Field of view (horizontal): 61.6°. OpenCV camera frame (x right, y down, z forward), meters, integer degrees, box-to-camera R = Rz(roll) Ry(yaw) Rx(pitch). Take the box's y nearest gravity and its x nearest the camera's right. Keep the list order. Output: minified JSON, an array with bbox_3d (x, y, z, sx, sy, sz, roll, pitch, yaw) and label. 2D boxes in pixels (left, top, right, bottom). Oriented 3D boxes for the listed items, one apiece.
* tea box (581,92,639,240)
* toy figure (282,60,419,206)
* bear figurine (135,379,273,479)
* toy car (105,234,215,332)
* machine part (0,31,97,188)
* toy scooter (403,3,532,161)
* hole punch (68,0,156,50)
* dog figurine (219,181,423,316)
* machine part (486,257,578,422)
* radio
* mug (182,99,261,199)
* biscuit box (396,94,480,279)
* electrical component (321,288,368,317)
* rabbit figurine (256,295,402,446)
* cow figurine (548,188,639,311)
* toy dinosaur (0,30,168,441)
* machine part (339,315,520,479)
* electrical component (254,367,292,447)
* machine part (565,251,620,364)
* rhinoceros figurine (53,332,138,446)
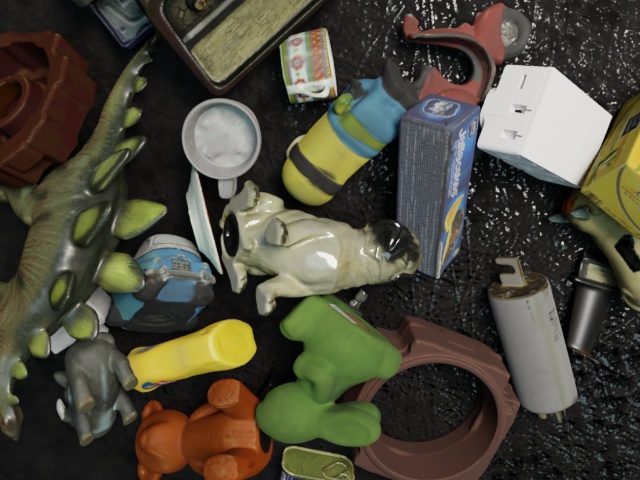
[{"bbox_3d":[0.368,-0.091,0.586,0.098,0.068,0.169,37,61,-1],"label":"tea box"},{"bbox_3d":[0.027,-0.113,0.597,0.082,0.089,0.180,47,121,-9],"label":"toy figure"},{"bbox_3d":[-0.162,0.241,0.663,0.196,0.131,0.120,-6,65,16],"label":"bear figurine"},{"bbox_3d":[-0.188,0.046,0.638,0.109,0.103,0.161,8,148,-28],"label":"toy car"},{"bbox_3d":[-0.321,-0.138,0.569,0.179,0.056,0.179,-8,67,19],"label":"machine part"},{"bbox_3d":[0.142,-0.183,0.606,0.135,0.075,0.183,18,102,-4],"label":"toy scooter"},{"bbox_3d":[-0.211,-0.284,0.571,0.142,0.092,0.116,-39,63,9],"label":"hole punch"},{"bbox_3d":[-0.001,0.002,0.606,0.190,0.173,0.121,-3,125,-34],"label":"dog figurine"},{"bbox_3d":[0.274,0.131,0.690,0.079,0.079,0.243,-18,104,4],"label":"machine part"},{"bbox_3d":[-0.068,-0.271,0.537,0.229,0.073,0.131,-43,141,2],"label":"radio"},{"bbox_3d":[-0.101,-0.106,0.604,0.081,0.107,0.109,-6,109,0],"label":"mug"},{"bbox_3d":[0.126,-0.055,0.597,0.063,0.059,0.202,25,139,30],"label":"biscuit box"},{"bbox_3d":[0.019,0.093,0.703,0.063,0.021,0.094,36,102,-9],"label":"electrical component"},{"bbox_3d":[0.005,0.168,0.627,0.159,0.121,0.170,36,93,9],"label":"rabbit figurine"},{"bbox_3d":[0.368,-0.006,0.648,0.127,0.085,0.195,-26,91,-6],"label":"cow figurine"},{"bbox_3d":[-0.263,-0.024,0.584,0.199,0.105,0.471,3,77,29],"label":"toy dinosaur"},{"bbox_3d":[0.138,0.218,0.707,0.201,0.087,0.201,22,105,-7],"label":"machine part"},{"bbox_3d":[-0.065,0.242,0.728,0.075,0.048,0.119,28,103,-7],"label":"electrical component"},{"bbox_3d":[0.352,0.088,0.697,0.084,0.039,0.138,12,92,-14],"label":"machine part"},{"bbox_3d":[-0.281,0.184,0.653,0.112,0.073,0.190,48,138,19],"label":"rhinoceros figurine"}]
